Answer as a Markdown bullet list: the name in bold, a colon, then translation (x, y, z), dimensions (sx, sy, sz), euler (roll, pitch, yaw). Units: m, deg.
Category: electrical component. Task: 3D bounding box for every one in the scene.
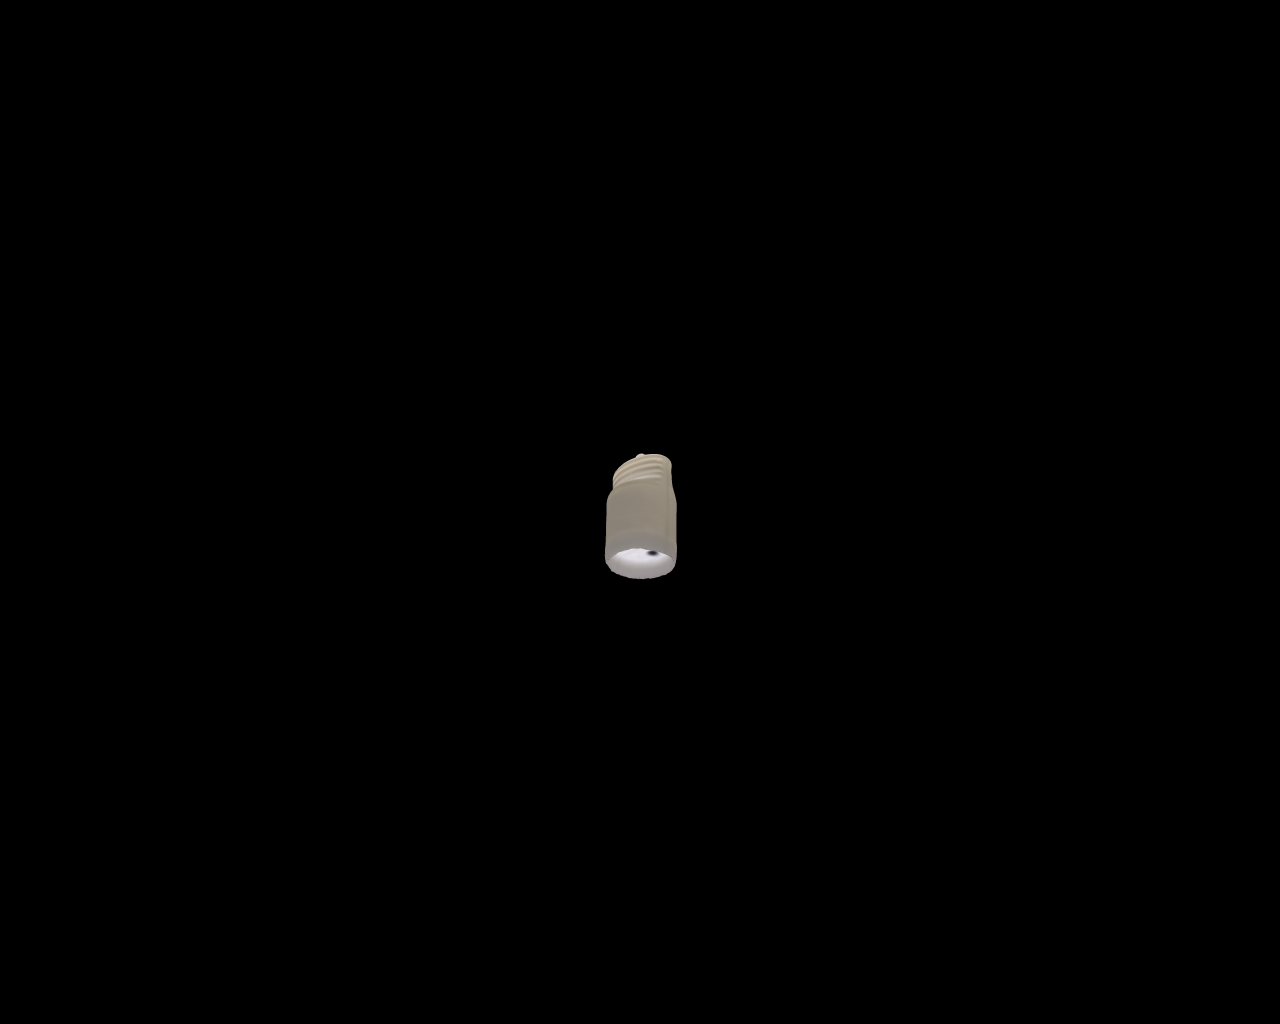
- **electrical component**: translation (0.001, -0.003, 0.650), dimensions (0.043, 0.081, 0.043), euler (0, -31, 0)
